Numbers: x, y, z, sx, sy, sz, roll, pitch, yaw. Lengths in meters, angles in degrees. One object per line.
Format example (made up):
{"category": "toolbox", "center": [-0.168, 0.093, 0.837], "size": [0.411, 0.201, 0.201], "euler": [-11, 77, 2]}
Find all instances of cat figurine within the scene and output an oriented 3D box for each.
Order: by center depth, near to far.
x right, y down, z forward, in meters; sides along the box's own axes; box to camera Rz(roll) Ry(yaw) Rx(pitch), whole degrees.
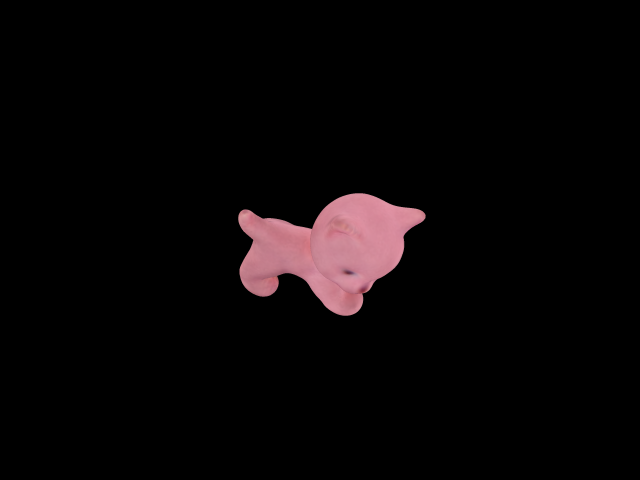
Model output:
{"category": "cat figurine", "center": [0.004, 0.001, 0.400], "size": [0.127, 0.118, 0.067], "euler": [11, 66, 5]}
